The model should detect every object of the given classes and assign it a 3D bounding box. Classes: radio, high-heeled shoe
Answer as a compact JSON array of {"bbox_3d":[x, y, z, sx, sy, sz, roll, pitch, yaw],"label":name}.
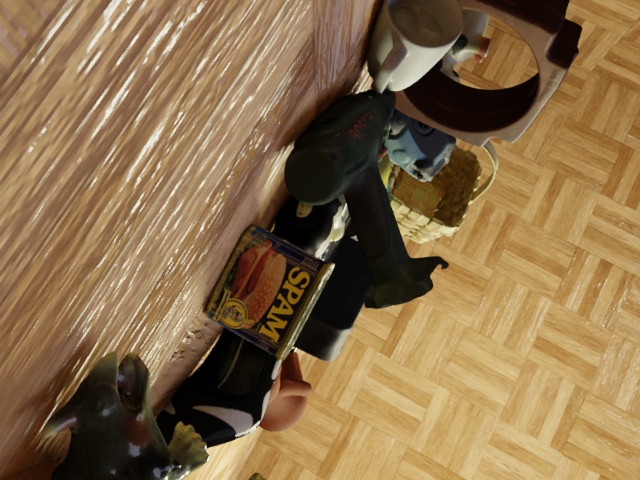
[{"bbox_3d":[0.010,0.074,0.833,0.229,0.131,0.073,-53,167,-54],"label":"radio"},{"bbox_3d":[-0.091,0.115,0.570,0.248,0.086,0.145,-14,109,-67],"label":"high-heeled shoe"}]

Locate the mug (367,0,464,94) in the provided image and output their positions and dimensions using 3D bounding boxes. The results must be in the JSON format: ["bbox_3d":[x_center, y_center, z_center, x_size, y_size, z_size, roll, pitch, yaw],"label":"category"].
[{"bbox_3d":[0.086,-0.195,0.560,0.109,0.081,0.107,-64,-177,-17],"label":"mug"}]

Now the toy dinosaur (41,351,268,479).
[{"bbox_3d":[-0.160,0.248,0.381,0.192,0.131,0.404,-21,149,-54],"label":"toy dinosaur"}]

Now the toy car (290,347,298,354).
[{"bbox_3d":[-0.047,0.131,0.882,0.056,0.073,0.201,-59,174,7],"label":"toy car"}]

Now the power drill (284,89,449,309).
[{"bbox_3d":[0.062,-0.048,0.552,0.232,0.086,0.207,-39,114,-57],"label":"power drill"}]

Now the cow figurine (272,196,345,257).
[{"bbox_3d":[-0.030,0.015,0.572,0.098,0.068,0.167,91,24,-63],"label":"cow figurine"}]

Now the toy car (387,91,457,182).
[{"bbox_3d":[0.125,-0.167,0.801,0.109,0.161,0.103,-47,-151,-22],"label":"toy car"}]

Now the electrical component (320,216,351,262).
[{"bbox_3d":[-0.002,-0.002,0.763,0.134,0.058,0.114,-52,170,-51],"label":"electrical component"}]

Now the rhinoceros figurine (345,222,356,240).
[{"bbox_3d":[0.051,0.018,1.016,0.190,0.112,0.073,97,19,-51],"label":"rhinoceros figurine"}]

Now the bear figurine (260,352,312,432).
[{"bbox_3d":[-0.092,0.206,0.793,0.120,0.132,0.195,-29,138,1],"label":"bear figurine"}]

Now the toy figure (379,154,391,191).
[{"bbox_3d":[0.069,-0.095,0.829,0.180,0.082,0.089,13,94,-78],"label":"toy figure"}]

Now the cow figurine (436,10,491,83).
[{"bbox_3d":[0.189,-0.304,0.799,0.085,0.127,0.194,-39,142,-74],"label":"cow figurine"}]

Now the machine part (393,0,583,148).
[{"bbox_3d":[0.182,-0.220,0.638,0.087,0.201,0.201,-61,173,-28],"label":"machine part"}]
